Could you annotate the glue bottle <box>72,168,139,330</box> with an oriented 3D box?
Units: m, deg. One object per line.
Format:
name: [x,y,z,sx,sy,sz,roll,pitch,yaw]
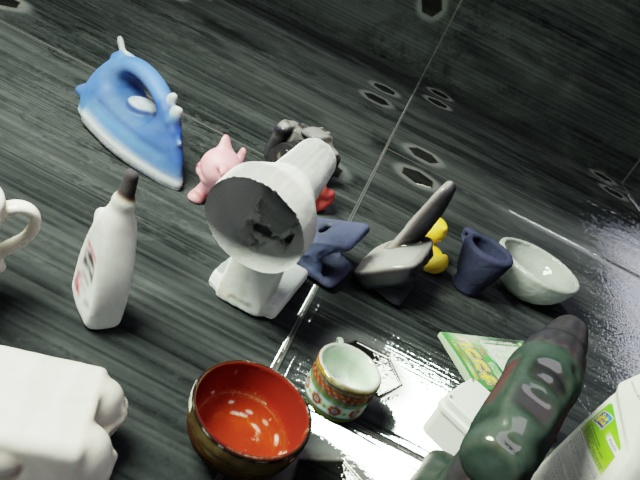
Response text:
glue bottle: [-0.207,0.004,0.569,0.037,0.173,0.078,-2,38,-42]

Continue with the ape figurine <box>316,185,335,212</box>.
ape figurine: [-0.008,-0.100,1.008,0.077,0.092,0.076,37,29,19]

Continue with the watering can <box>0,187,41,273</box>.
watering can: [-0.335,-0.027,0.489,0.100,0.194,0.173,38,29,21]

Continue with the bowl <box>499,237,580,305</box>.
bowl: [0.397,0.071,1.085,0.168,0.074,0.167,21,28,-11]

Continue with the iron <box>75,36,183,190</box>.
iron: [-0.275,-0.207,0.907,0.257,0.141,0.119,41,31,26]

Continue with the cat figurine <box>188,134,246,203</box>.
cat figurine: [-0.145,-0.105,0.870,0.067,0.117,0.128,29,27,6]

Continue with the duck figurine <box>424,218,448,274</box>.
duck figurine: [0.197,0.001,1.019,0.078,0.086,0.104,2,36,-39]

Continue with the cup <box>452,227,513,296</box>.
cup: [0.267,0.041,1.002,0.092,0.095,0.117,8,32,-31]

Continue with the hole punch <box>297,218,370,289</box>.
hole punch: [0.008,0.003,0.846,0.101,0.091,0.109,32,28,10]

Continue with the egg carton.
egg carton: [-0.226,0.139,0.432,0.151,0.069,0.107,17,29,-18]

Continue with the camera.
camera: [-0.046,-0.172,1.091,0.143,0.101,0.137,37,29,19]

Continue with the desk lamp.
desk lamp: [-0.058,-0.014,0.686,0.118,0.213,0.203,30,27,6]

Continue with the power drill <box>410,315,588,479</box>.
power drill: [0.172,0.183,0.551,0.075,0.208,0.230,36,29,18]

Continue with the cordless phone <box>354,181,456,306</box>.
cordless phone: [0.138,-0.006,0.873,0.094,0.185,0.148,31,28,8]
